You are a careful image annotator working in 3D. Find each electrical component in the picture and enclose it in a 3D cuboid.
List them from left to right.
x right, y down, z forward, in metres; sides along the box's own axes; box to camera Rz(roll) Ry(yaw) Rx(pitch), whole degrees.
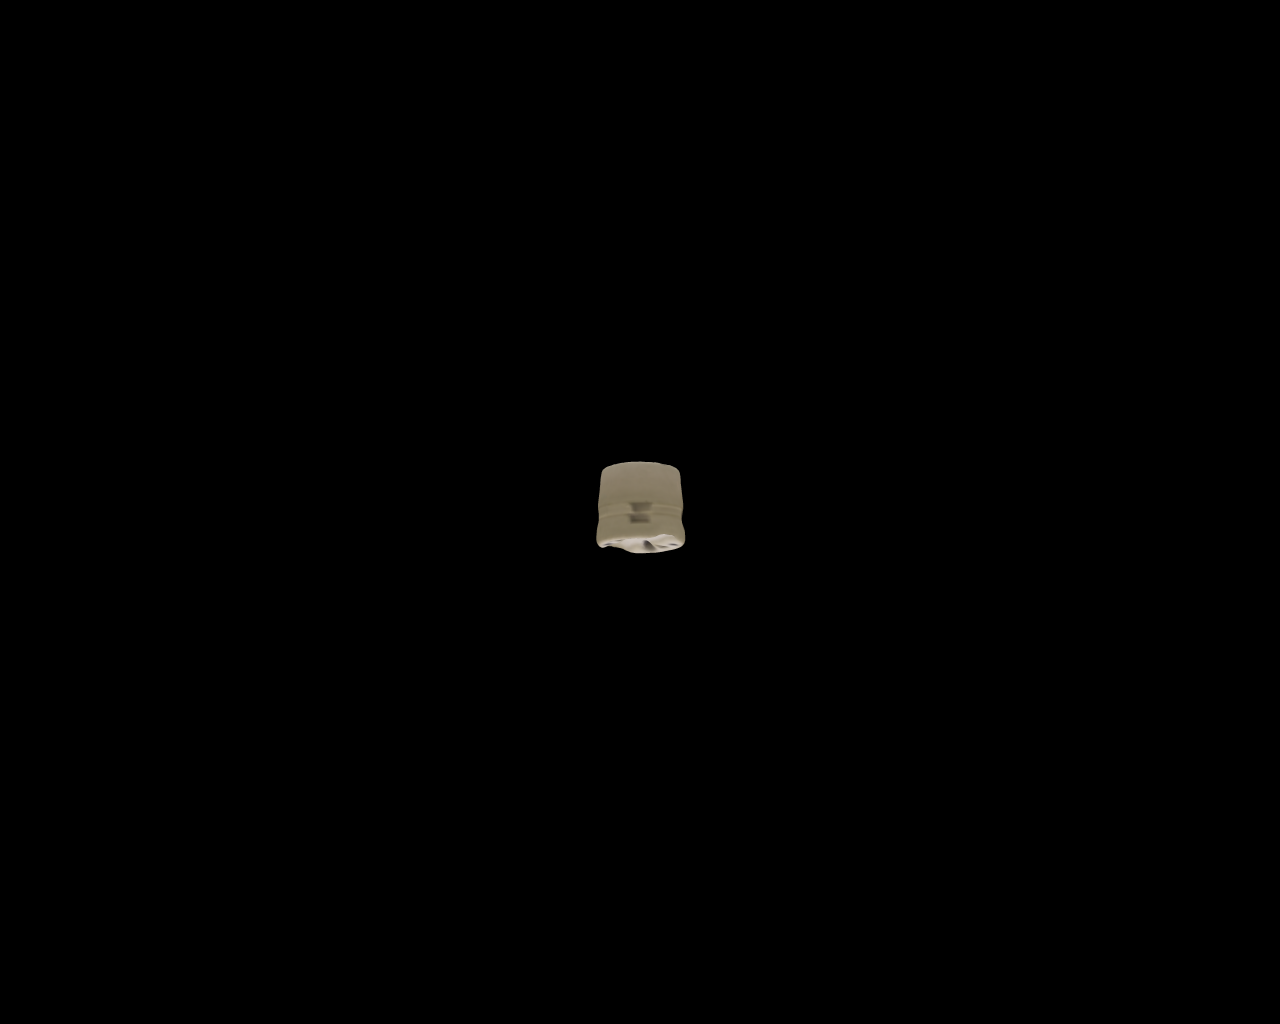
[{"bbox_3d":[0.001,-0.003,0.650,0.055,0.047,0.055,0,-11,0],"label":"electrical component"}]
